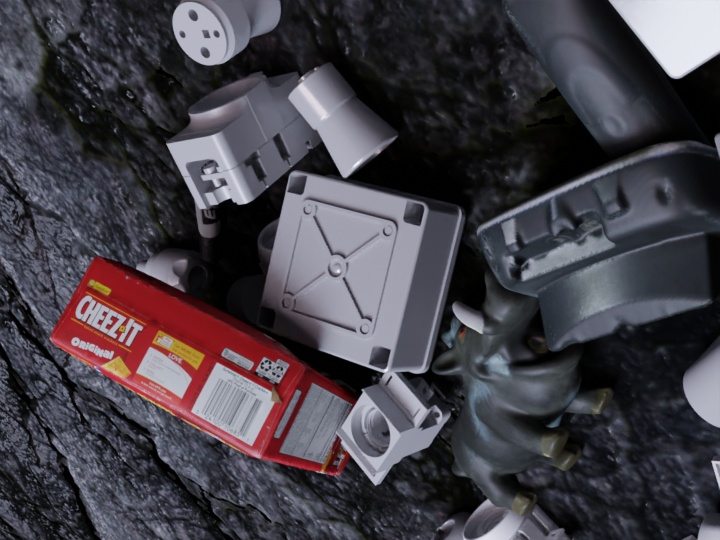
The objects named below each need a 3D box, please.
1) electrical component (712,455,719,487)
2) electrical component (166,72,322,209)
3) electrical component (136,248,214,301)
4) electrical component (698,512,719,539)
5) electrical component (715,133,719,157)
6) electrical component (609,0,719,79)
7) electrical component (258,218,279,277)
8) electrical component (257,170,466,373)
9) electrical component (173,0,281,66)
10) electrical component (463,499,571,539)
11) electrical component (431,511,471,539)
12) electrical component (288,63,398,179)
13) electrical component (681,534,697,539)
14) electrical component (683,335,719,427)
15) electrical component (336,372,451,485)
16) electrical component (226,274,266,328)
[{"bbox_3d":[0.249,0.139,0.637,0.081,0.064,0.042,-2,120,40],"label":"electrical component"},{"bbox_3d":[-0.073,-0.087,0.684,0.050,0.089,0.055,-3,121,40],"label":"electrical component"},{"bbox_3d":[-0.151,0.004,0.856,0.062,0.043,0.043,8,128,36],"label":"electrical component"},{"bbox_3d":[0.247,0.183,0.666,0.077,0.079,0.044,2,96,38],"label":"electrical component"},{"bbox_3d":[0.207,-0.067,0.499,0.047,0.083,0.075,-29,65,48],"label":"electrical component"},{"bbox_3d":[0.156,-0.150,0.483,0.099,0.048,0.100,49,139,-6],"label":"electrical component"},{"bbox_3d":[-0.044,-0.006,0.763,0.066,0.048,0.055,7,135,34],"label":"electrical component"},{"bbox_3d":[0.000,0.000,0.683,0.109,0.056,0.108,16,96,32],"label":"electrical component"},{"bbox_3d":[-0.082,-0.156,0.660,0.045,0.055,0.045,21,134,24],"label":"electrical component"},{"bbox_3d":[0.114,0.202,0.801,0.057,0.058,0.078,48,139,-8],"label":"electrical component"},{"bbox_3d":[0.088,0.226,0.852,0.062,0.048,0.048,44,139,-11],"label":"electrical component"},{"bbox_3d":[-0.013,-0.095,0.668,0.065,0.044,0.044,51,139,-1],"label":"electrical component"},{"bbox_3d":[0.196,0.263,0.762,0.062,0.089,0.150,42,139,2],"label":"electrical component"},{"bbox_3d":[0.236,0.064,0.600,0.079,0.044,0.077,39,139,5],"label":"electrical component"},{"bbox_3d":[0.026,0.107,0.755,0.042,0.064,0.081,49,127,26],"label":"electrical component"},{"bbox_3d":[-0.083,0.024,0.823,0.040,0.040,0.078,56,157,-13],"label":"electrical component"}]
